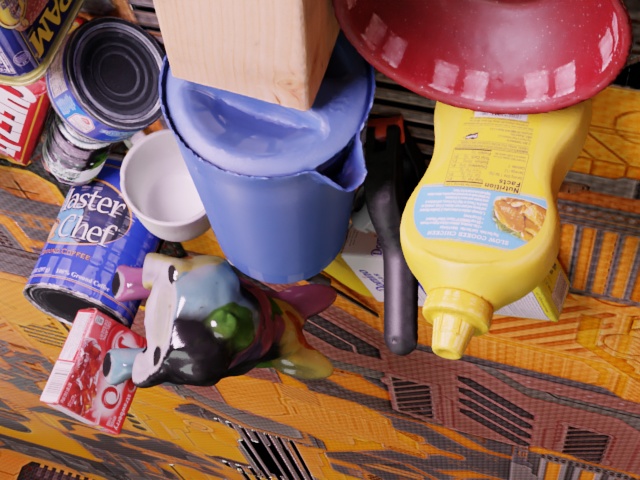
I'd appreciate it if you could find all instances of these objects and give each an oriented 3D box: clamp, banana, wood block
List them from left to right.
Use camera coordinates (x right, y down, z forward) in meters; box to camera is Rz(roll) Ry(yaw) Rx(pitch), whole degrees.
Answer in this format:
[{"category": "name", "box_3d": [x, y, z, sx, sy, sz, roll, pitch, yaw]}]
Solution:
[{"category": "wood block", "box_3d": [-0.037, -0.168, 0.558, 0.091, 0.090, 0.206, 15, 157, 9]}, {"category": "banana", "box_3d": [-0.003, 0.003, 0.974, 0.197, 0.037, 0.070, 33, 179, -23]}, {"category": "clamp", "box_3d": [0.061, -0.003, 0.791, 0.039, 0.120, 0.171, -8, 119, 23]}]

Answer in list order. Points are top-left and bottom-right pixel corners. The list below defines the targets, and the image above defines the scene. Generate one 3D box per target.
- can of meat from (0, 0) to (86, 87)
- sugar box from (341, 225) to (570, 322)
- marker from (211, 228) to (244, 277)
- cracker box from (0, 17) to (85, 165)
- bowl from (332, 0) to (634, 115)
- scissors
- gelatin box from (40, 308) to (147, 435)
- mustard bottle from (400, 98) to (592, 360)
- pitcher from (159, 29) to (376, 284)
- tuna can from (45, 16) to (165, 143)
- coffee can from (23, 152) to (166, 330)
[{"category": "can of meat", "box_3d": [-0.196, -0.163, 0.671, 0.057, 0.102, 0.084, 13, 153, 16]}, {"category": "sugar box", "box_3d": [0.116, 0.025, 0.918, 0.176, 0.048, 0.093, 8, 154, 32]}, {"category": "marker", "box_3d": [-0.089, 0.005, 1.056, 0.020, 0.020, 0.121, 12, 155, 15]}, {"category": "cracker box", "box_3d": [-0.302, -0.150, 0.812, 0.213, 0.072, 0.164, 24, 156, -13]}, {"category": "bowl", "box_3d": [0.090, -0.135, 0.576, 0.162, 0.055, 0.162, 16, 156, 7]}, {"category": "scissors", "box_3d": [0.003, 0.042, 1.039, 0.201, 0.016, 0.096, 31, 178, -26]}, {"category": "gelatin box", "box_3d": [-0.190, 0.113, 0.923, 0.030, 0.089, 0.073, -1, 151, 42]}, {"category": "mustard bottle", "box_3d": [0.101, -0.017, 0.652, 0.096, 0.191, 0.058, 9, 155, 22]}, {"category": "pitcher", "box_3d": [-0.038, -0.064, 0.759, 0.145, 0.149, 0.243, 2, 159, 1]}, {"category": "tuna can", "box_3d": [-0.149, -0.114, 0.760, 0.086, 0.086, 0.034, 33, 150, -29]}, {"category": "coffee can", "box_3d": [-0.198, 0.005, 0.984, 0.103, 0.140, 0.103, 16, 156, 7]}]
